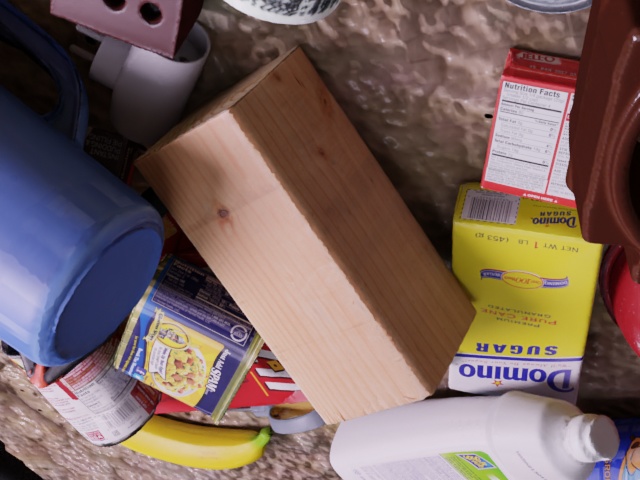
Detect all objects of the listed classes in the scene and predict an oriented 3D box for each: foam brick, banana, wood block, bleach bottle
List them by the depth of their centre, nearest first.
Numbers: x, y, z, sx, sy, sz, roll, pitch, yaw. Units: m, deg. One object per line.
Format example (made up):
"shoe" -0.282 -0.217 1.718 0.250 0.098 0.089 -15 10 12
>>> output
"foam brick" -0.106 -0.149 0.601 0.078 0.051 0.053 20 138 1
"wood block" -0.004 0.001 0.655 0.091 0.090 0.206 -23 109 39
"bleach bottle" 0.116 0.156 0.779 0.102 0.068 0.251 38 150 -22
"banana" -0.128 0.174 0.966 0.198 0.037 0.069 5 127 17

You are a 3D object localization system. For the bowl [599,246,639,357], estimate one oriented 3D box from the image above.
"bowl" 0.254 0.050 0.664 0.162 0.055 0.162 12 138 11

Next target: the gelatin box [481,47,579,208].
"gelatin box" 0.136 -0.062 0.612 0.073 0.030 0.089 13 137 10

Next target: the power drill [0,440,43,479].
"power drill" -0.256 0.103 0.827 0.184 0.187 0.057 43 133 -21

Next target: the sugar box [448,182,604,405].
"sugar box" 0.134 0.042 0.711 0.093 0.048 0.176 9 136 15

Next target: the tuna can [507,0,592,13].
"tuna can" 0.115 -0.154 0.520 0.086 0.033 0.086 11 137 10

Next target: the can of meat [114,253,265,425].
"can of meat" -0.084 0.065 0.711 0.084 0.057 0.102 26 135 -3

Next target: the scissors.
"scissors" -0.027 0.128 0.878 0.202 0.096 0.016 -5 110 66

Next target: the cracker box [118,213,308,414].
"cracker box" -0.100 0.056 0.800 0.214 0.072 0.164 -9 130 29

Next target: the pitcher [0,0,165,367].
"pitcher" -0.205 -0.044 0.621 0.243 0.144 0.149 34 116 15

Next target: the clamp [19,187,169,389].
"clamp" -0.165 0.006 0.685 0.120 0.171 0.039 24 179 12

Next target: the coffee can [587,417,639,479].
"coffee can" 0.253 0.176 0.763 0.141 0.102 0.102 -8 131 29

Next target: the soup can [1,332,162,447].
"soup can" -0.167 0.090 0.756 0.069 0.068 0.102 -13 127 32

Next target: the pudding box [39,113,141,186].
"pudding box" -0.186 -0.039 0.724 0.113 0.039 0.090 15 94 9
